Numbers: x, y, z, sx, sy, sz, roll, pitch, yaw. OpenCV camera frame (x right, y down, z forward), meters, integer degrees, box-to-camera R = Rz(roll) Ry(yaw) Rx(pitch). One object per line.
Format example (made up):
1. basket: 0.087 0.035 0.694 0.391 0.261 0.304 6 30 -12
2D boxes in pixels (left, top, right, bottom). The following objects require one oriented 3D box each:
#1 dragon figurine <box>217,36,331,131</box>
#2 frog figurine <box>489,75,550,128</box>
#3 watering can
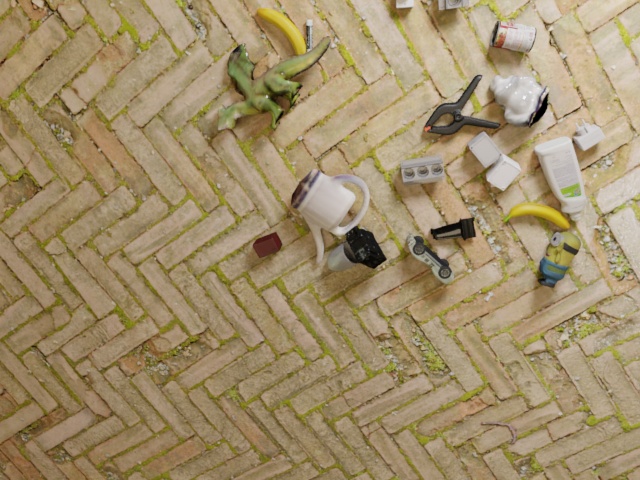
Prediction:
1. dragon figurine: -0.167 -0.470 1.491 0.243 0.124 0.405 37 110 1
2. frog figurine: 0.550 -0.393 1.439 0.161 0.124 0.134 34 127 32
3. watering can: 0.005 -0.081 1.614 0.224 0.106 0.341 33 121 -5
